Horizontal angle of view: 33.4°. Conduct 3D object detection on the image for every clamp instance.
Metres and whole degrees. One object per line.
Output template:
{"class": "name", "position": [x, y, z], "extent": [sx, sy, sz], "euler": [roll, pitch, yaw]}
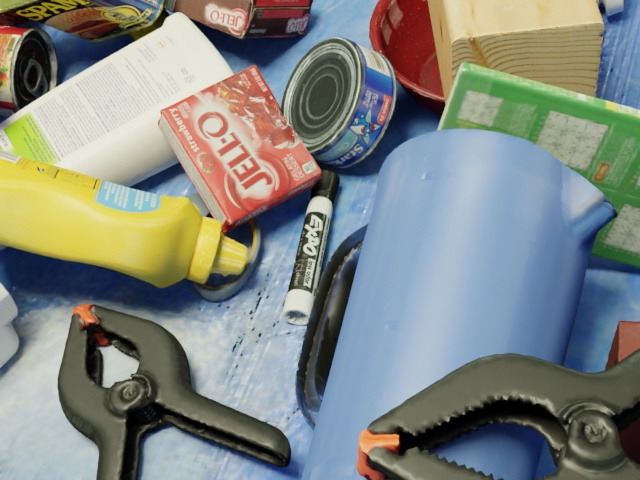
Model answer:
{"class": "clamp", "position": [0.123, 0.099, 0.461], "extent": [0.210, 0.036, 0.164], "euler": [-6, 51, -5]}
{"class": "clamp", "position": [-0.094, 0.096, 0.620], "extent": [0.120, 0.039, 0.171], "euler": [-20, 52, -11]}

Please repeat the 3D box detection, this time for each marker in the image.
{"class": "marker", "position": [-0.005, 0.001, 0.699], "extent": [0.020, 0.020, 0.121], "euler": [5, 53, 10]}

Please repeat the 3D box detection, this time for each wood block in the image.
{"class": "wood block", "position": [0.117, -0.171, 0.703], "extent": [0.090, 0.091, 0.206], "euler": [-6, 52, 3]}

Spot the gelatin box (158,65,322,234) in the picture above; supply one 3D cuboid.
{"class": "gelatin box", "position": [-0.053, -0.060, 0.701], "extent": [0.073, 0.030, 0.089], "euler": [-29, 84, -19]}

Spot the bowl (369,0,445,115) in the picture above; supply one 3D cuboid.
{"class": "bowl", "position": [0.117, -0.136, 0.769], "extent": [0.162, 0.055, 0.162], "euler": [-3, 52, 4]}

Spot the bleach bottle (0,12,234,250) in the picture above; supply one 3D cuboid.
{"class": "bleach bottle", "position": [-0.181, -0.064, 0.743], "extent": [0.250, 0.068, 0.103], "euler": [-29, 51, -13]}

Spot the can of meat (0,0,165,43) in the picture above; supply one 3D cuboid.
{"class": "can of meat", "position": [-0.171, -0.184, 0.765], "extent": [0.102, 0.083, 0.057], "euler": [-4, 78, 42]}

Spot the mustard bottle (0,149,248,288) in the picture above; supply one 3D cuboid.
{"class": "mustard bottle", "position": [-0.138, -0.012, 0.652], "extent": [0.191, 0.058, 0.096], "euler": [15, 7, -11]}

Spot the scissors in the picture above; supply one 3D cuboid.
{"class": "scissors", "position": [-0.067, -0.043, 0.742], "extent": [0.096, 0.016, 0.201], "euler": [4, 52, 9]}

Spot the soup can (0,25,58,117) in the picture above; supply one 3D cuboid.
{"class": "soup can", "position": [-0.257, -0.128, 0.797], "extent": [0.102, 0.068, 0.068], "euler": [8, 53, 13]}

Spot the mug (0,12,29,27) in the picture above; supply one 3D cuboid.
{"class": "mug", "position": [-0.265, -0.201, 0.820], "extent": [0.117, 0.081, 0.093], "euler": [33, 84, 25]}

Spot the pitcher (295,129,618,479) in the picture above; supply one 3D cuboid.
{"class": "pitcher", "position": [0.059, 0.072, 0.579], "extent": [0.145, 0.149, 0.242], "euler": [19, 58, 1]}

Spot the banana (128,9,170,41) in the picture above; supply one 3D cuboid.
{"class": "banana", "position": [-0.187, -0.189, 0.860], "extent": [0.198, 0.037, 0.069], "euler": [14, 79, 20]}

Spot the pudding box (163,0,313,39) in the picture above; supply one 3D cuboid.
{"class": "pudding box", "position": [-0.075, -0.187, 0.816], "extent": [0.114, 0.039, 0.089], "euler": [27, 22, 23]}

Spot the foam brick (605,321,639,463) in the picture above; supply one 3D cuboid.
{"class": "foam brick", "position": [0.180, 0.087, 0.574], "extent": [0.051, 0.078, 0.053], "euler": [7, 53, 10]}

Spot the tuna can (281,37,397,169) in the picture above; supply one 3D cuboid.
{"class": "tuna can", "position": [0.011, -0.094, 0.730], "extent": [0.033, 0.086, 0.086], "euler": [17, 39, -38]}
